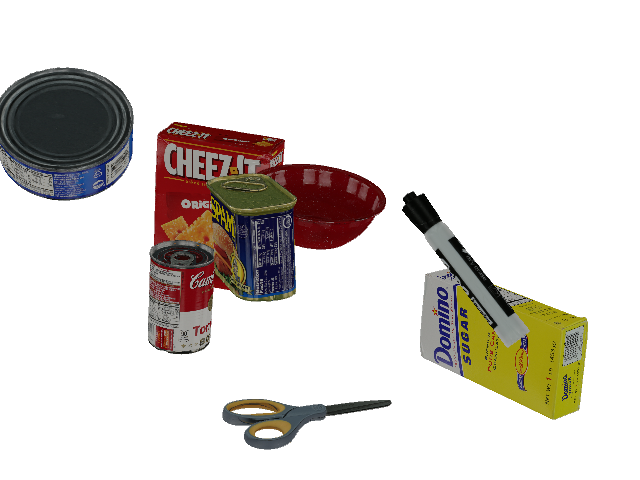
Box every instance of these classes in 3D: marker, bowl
[{"bbox_3d":[0.094,0.017,0.707,0.020,0.121,0.020,-35,-11,-8],"label":"marker"},{"bbox_3d":[-0.007,-0.034,1.246,0.162,0.055,0.162,7,26,-3],"label":"bowl"}]

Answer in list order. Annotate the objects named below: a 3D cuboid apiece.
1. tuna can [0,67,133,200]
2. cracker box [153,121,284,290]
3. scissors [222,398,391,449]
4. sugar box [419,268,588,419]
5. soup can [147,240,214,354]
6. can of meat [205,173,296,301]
[{"bbox_3d":[-0.162,-0.067,0.677,0.086,0.086,0.034,0,-36,-10],"label":"tuna can"},{"bbox_3d":[-0.142,-0.042,1.466,0.164,0.214,0.072,10,24,12],"label":"cracker box"},{"bbox_3d":[-0.008,0.202,1.190,0.201,0.016,0.096,3,23,-11],"label":"scissors"},{"bbox_3d":[0.171,0.095,1.027,0.048,0.093,0.177,-12,21,-40],"label":"sugar box"},{"bbox_3d":[-0.146,0.059,1.114,0.068,0.102,0.068,5,22,-2],"label":"soup can"},{"bbox_3d":[-0.058,-0.003,0.903,0.057,0.084,0.102,-9,21,-20],"label":"can of meat"}]
